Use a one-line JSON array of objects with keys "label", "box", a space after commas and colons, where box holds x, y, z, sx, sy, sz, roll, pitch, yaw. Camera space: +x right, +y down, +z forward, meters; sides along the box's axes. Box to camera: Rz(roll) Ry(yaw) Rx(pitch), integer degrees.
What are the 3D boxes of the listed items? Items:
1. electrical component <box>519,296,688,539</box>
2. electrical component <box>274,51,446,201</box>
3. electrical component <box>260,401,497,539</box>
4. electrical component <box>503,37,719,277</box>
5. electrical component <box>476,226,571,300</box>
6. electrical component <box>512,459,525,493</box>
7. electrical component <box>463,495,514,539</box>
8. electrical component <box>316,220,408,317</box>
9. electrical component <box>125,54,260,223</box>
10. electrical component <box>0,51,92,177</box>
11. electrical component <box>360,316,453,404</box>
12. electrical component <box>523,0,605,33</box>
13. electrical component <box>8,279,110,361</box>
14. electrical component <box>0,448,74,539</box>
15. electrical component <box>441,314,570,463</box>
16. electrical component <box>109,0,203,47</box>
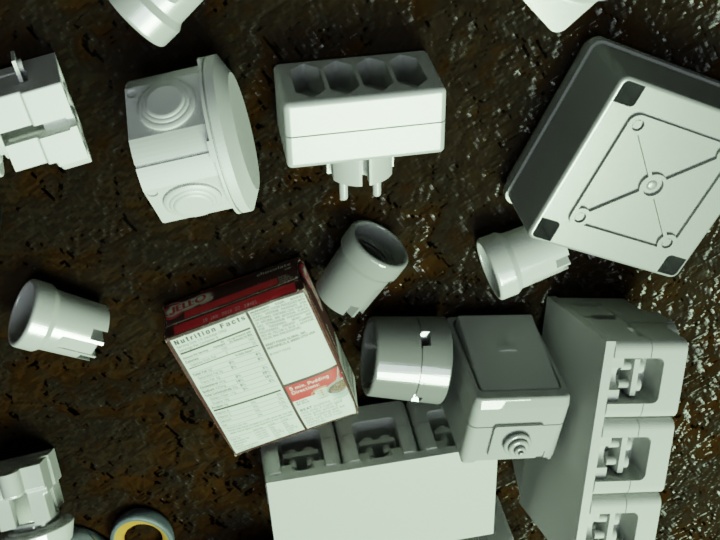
[{"label": "electrical component", "box": [0.155, 0.101, 0.686, 0.062, 0.089, 0.150, 1, 106, -14]}, {"label": "electrical component", "box": [0.000, -0.070, 0.576, 0.083, 0.047, 0.075, -7, 128, -8]}, {"label": "electrical component", "box": [0.011, 0.138, 0.727, 0.150, 0.061, 0.089, -8, 128, -7]}, {"label": "electrical component", "box": [0.156, -0.062, 0.612, 0.109, 0.056, 0.108, 14, 122, -22]}, {"label": "electrical component", "box": [0.099, -0.008, 0.651, 0.046, 0.040, 0.040, -21, 128, -2]}, {"label": "electrical component", "box": [0.147, 0.152, 0.779, 0.055, 0.048, 0.066, -26, 128, 17]}, {"label": "electrical component", "box": [0.081, 0.223, 0.815, 0.076, 0.047, 0.083, -18, 128, 0]}, {"label": "electrical component", "box": [0.000, 0.000, 0.635, 0.040, 0.040, 0.046, 20, 125, -25]}, {"label": "electrical component", "box": [-0.083, -0.065, 0.543, 0.051, 0.080, 0.080, -12, 128, 3]}, {"label": "electrical component", "box": [-0.171, -0.074, 0.537, 0.055, 0.048, 0.066, -18, 129, -8]}, {"label": "electrical component", "box": [0.028, 0.055, 0.674, 0.047, 0.055, 0.055, 4, 125, -11]}, {"label": "electrical component", "box": [0.126, -0.211, 0.490, 0.186, 0.060, 0.105, -41, 124, 18]}, {"label": "electrical component", "box": [-0.173, 0.030, 0.619, 0.046, 0.040, 0.040, 20, 120, -32]}, {"label": "electrical component", "box": [-0.210, 0.148, 0.681, 0.048, 0.066, 0.055, -13, 94, -3]}, {"label": "electrical component", "box": [0.089, 0.075, 0.674, 0.062, 0.096, 0.061, 0, 126, -13]}, {"label": "electrical component", "box": [-0.092, -0.136, 0.512, 0.046, 0.040, 0.040, -42, 124, 11]}]
